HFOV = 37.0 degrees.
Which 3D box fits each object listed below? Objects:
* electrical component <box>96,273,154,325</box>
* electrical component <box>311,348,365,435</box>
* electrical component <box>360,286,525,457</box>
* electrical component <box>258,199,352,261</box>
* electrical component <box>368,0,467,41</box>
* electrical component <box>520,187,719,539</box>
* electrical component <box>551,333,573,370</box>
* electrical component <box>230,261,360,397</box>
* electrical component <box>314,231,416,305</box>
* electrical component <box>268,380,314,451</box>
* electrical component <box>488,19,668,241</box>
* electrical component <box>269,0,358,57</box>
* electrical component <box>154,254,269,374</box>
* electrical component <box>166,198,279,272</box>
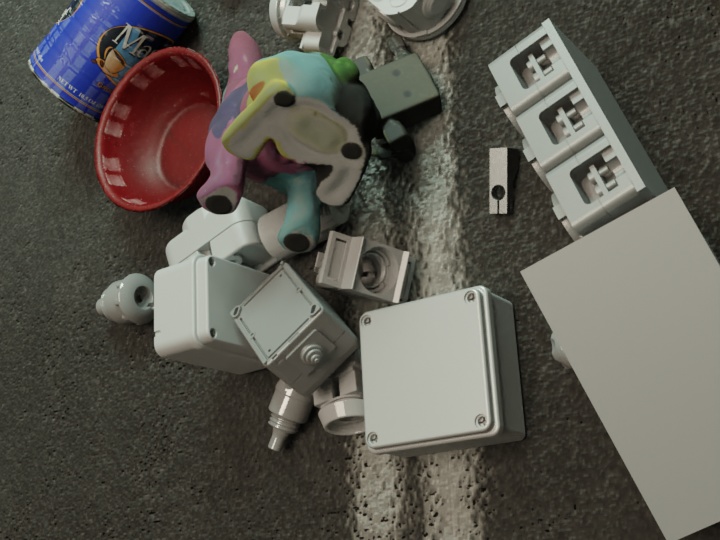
[{"bbox_3d":[-0.223,0.031,1.014,0.062,0.048,0.048,-12,69,39],"label":"electrical component"},{"bbox_3d":[-0.010,0.097,0.845,0.066,0.048,0.055,-23,56,28],"label":"electrical component"},{"bbox_3d":[0.059,0.077,0.795,0.109,0.056,0.108,-15,68,31],"label":"electrical component"},{"bbox_3d":[-0.042,-0.043,0.908,0.081,0.043,0.043,-26,63,26],"label":"electrical component"},{"bbox_3d":[0.046,-0.237,0.900,0.080,0.051,0.080,-11,71,32],"label":"electrical component"},{"bbox_3d":[0.196,0.056,0.669,0.105,0.060,0.186,-30,82,18],"label":"electrical component"},{"bbox_3d":[0.162,0.048,0.737,0.061,0.035,0.035,-25,61,51],"label":"electrical component"},{"bbox_3d":[-0.046,0.050,0.827,0.062,0.061,0.096,-45,38,1],"label":"electrical component"},{"bbox_3d":[0.000,0.000,0.852,0.064,0.081,0.042,1,76,58],"label":"electrical component"},{"bbox_3d":[-0.059,0.118,0.879,0.035,0.035,0.061,23,92,37],"label":"electrical component"},{"bbox_3d":[0.155,-0.087,0.756,0.062,0.089,0.150,-34,60,22],"label":"electrical component"},{"bbox_3d":[-0.043,-0.230,0.957,0.057,0.058,0.078,12,83,34],"label":"electrical component"},{"bbox_3d":[-0.110,0.038,0.889,0.057,0.113,0.078,-17,67,33],"label":"electrical component"},{"bbox_3d":[-0.122,-0.019,0.951,0.095,0.054,0.059,-33,60,23],"label":"electrical component"}]
